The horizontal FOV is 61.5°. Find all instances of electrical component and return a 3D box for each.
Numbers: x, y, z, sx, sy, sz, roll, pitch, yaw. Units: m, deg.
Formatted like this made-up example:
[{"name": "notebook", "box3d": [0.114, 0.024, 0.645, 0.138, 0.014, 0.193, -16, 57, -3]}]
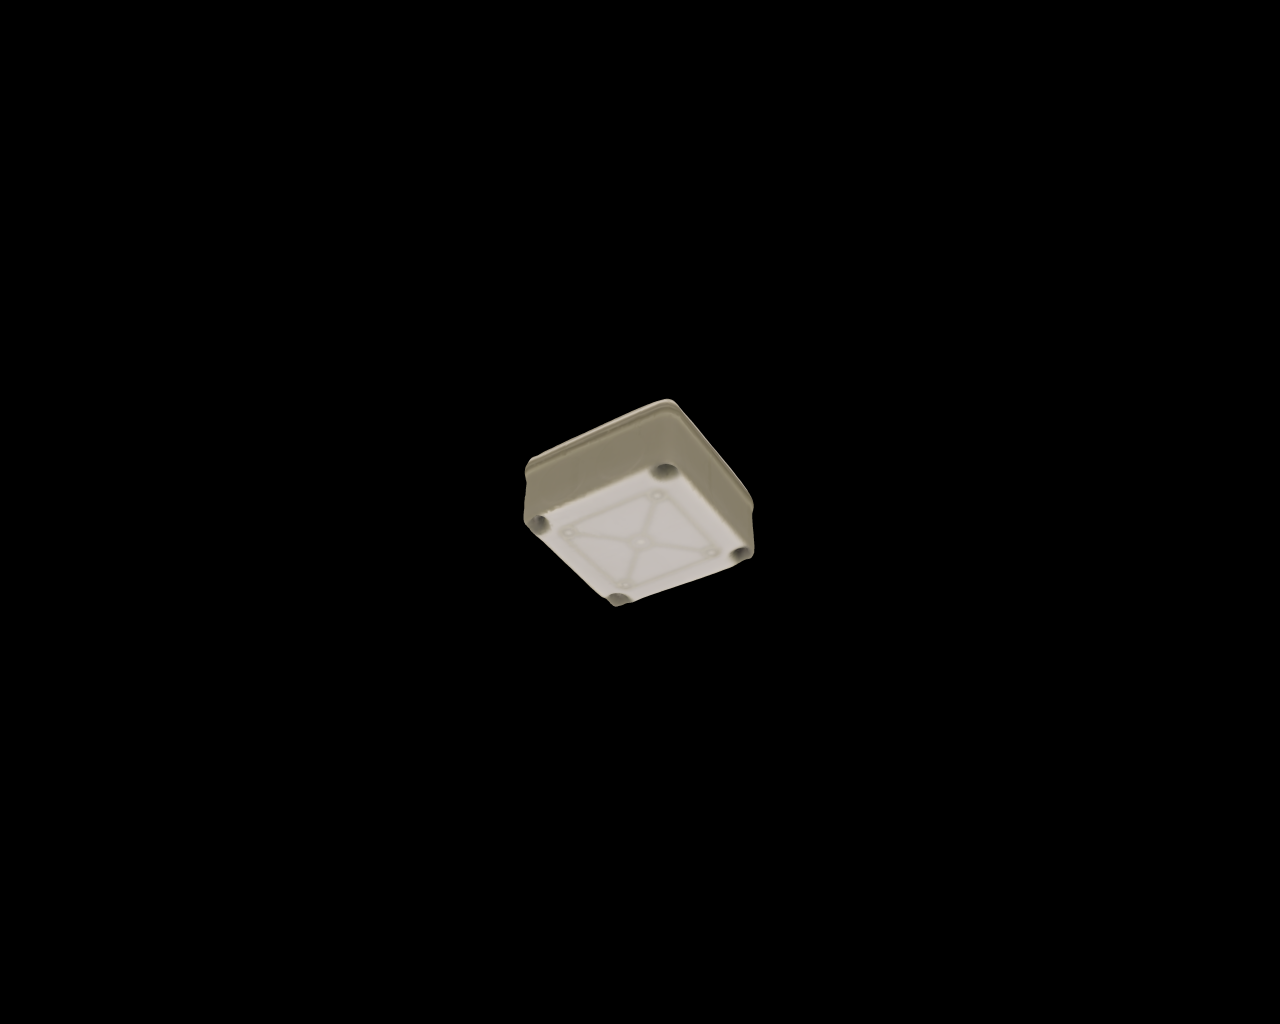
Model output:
[{"name": "electrical component", "box3d": [0.001, -0.003, 0.650, 0.108, 0.056, 0.108, -22, -45, 24]}]
